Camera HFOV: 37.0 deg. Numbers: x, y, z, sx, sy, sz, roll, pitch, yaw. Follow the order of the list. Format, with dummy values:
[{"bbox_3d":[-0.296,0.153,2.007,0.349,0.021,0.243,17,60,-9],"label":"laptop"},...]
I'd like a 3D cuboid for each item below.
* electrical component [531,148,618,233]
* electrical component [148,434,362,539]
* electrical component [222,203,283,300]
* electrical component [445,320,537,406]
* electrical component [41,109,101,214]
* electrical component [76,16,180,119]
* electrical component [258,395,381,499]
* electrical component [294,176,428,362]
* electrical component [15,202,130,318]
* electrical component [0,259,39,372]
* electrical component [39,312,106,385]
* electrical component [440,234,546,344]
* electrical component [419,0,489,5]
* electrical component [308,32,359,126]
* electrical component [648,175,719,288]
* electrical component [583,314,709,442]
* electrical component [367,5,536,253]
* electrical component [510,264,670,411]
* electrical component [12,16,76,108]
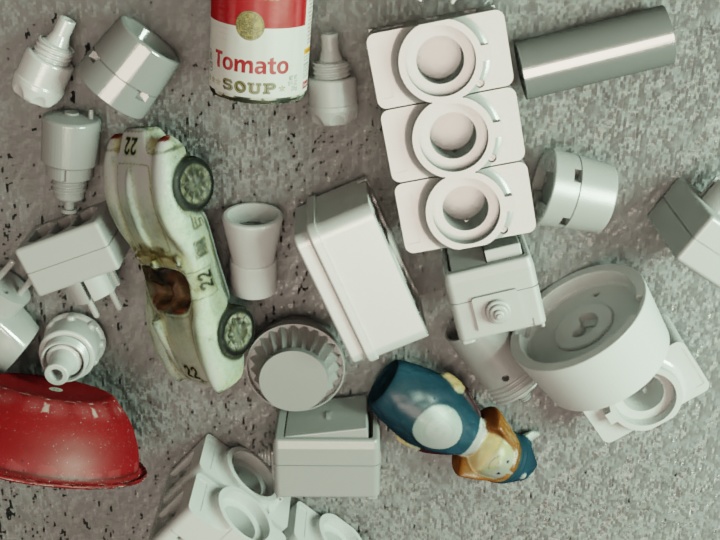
[{"bbox_3d":[0.151,-0.055,0.760,0.047,0.055,0.055,11,113,-8],"label":"electrical component"},{"bbox_3d":[-0.069,0.223,0.855,0.186,0.105,0.060,40,108,-15],"label":"electrical component"},{"bbox_3d":[-0.078,-0.011,0.789,0.044,0.044,0.065,2,118,0],"label":"electrical component"},{"bbox_3d":[0.105,0.069,0.820,0.043,0.043,0.081,-33,109,14],"label":"electrical component"},{"bbox_3d":[-0.205,-0.078,0.760,0.040,0.040,0.078,7,114,-3],"label":"electrical component"},{"bbox_3d":[-0.155,-0.138,0.727,0.055,0.055,0.047,38,105,-15],"label":"electrical component"},{"bbox_3d":[-0.032,0.136,0.841,0.096,0.061,0.061,0,114,0],"label":"electrical component"},{"bbox_3d":[0.000,0.000,0.772,0.057,0.078,0.113,-22,112,7],"label":"electrical component"},{"bbox_3d":[-0.201,0.000,0.790,0.066,0.047,0.076,-19,112,8],"label":"electrical component"},{"bbox_3d":[-0.274,0.025,0.804,0.077,0.043,0.079,40,108,-16],"label":"electrical component"},{"bbox_3d":[-0.221,0.064,0.810,0.048,0.062,0.048,0,114,0],"label":"electrical component"},{"bbox_3d":[0.093,0.007,0.764,0.062,0.096,0.061,-13,109,6],"label":"electrical component"},{"bbox_3d":[0.067,-0.210,0.700,0.064,0.042,0.081,24,112,-14],"label":"electrical component"},{"bbox_3d":[-0.019,-0.131,0.738,0.035,0.035,0.061,-2,111,1],"label":"electrical component"},{"bbox_3d":[0.251,-0.040,0.749,0.047,0.083,0.075,31,110,-12],"label":"electrical component"},{"bbox_3d":[0.211,0.084,0.819,0.089,0.055,0.050,-32,110,13],"label":"electrical component"},{"bbox_3d":[0.062,-0.095,0.729,0.089,0.061,0.150,-10,106,5],"label":"electrical component"},{"bbox_3d":[0.171,0.054,0.781,0.108,0.108,0.060,-31,116,13],"label":"electrical component"},{"bbox_3d":[-0.212,-0.144,0.735,0.035,0.035,0.061,27,109,-11],"label":"electrical component"}]
